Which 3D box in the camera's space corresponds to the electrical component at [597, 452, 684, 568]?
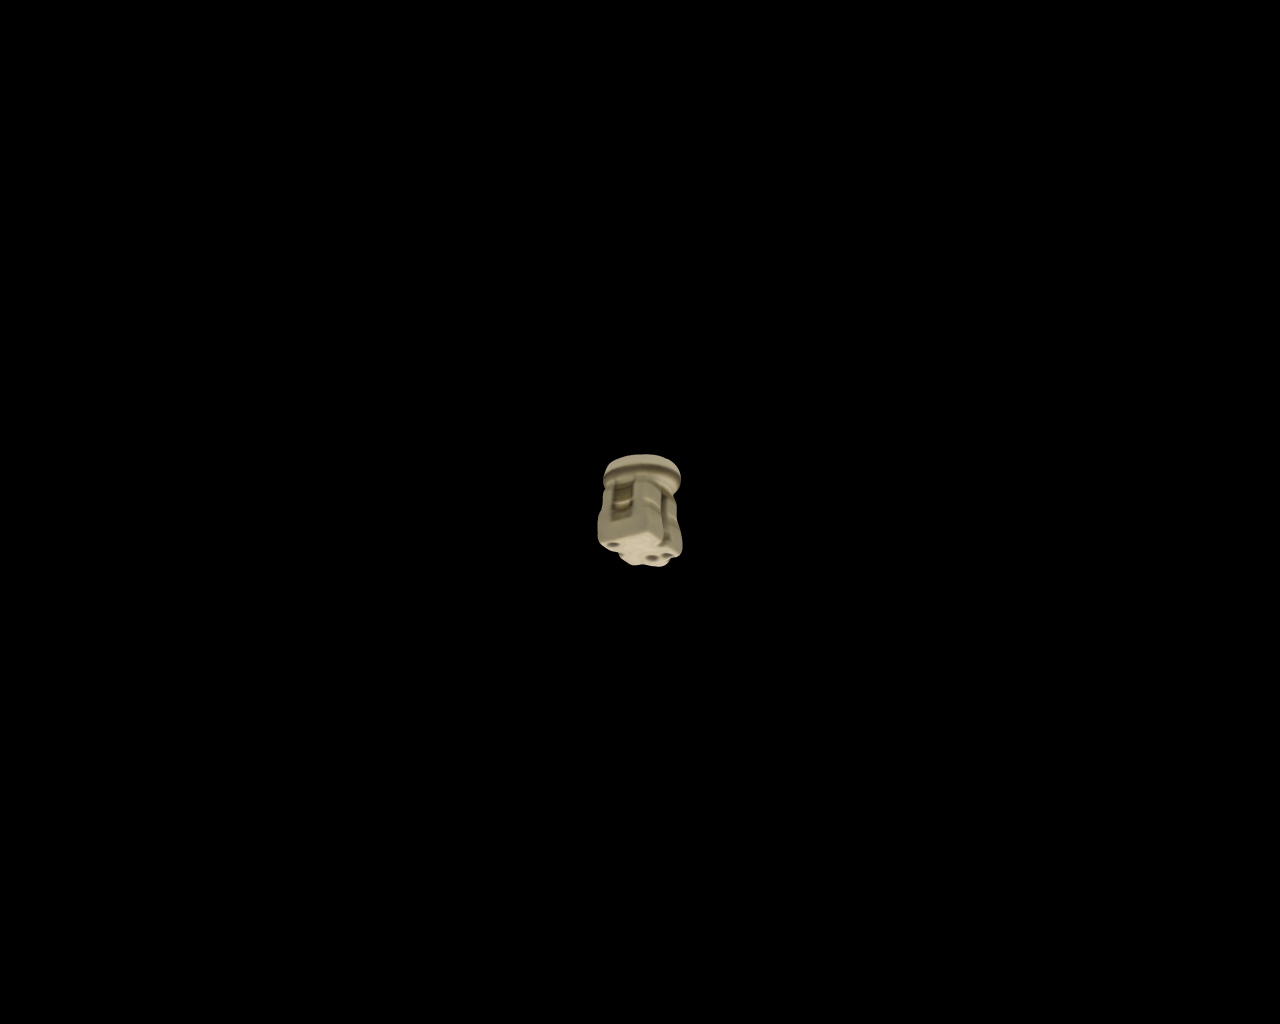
[{"bbox_3d":[0.001,-0.003,0.650,0.048,0.055,0.066,-12,-27,25],"label":"electrical component"}]
